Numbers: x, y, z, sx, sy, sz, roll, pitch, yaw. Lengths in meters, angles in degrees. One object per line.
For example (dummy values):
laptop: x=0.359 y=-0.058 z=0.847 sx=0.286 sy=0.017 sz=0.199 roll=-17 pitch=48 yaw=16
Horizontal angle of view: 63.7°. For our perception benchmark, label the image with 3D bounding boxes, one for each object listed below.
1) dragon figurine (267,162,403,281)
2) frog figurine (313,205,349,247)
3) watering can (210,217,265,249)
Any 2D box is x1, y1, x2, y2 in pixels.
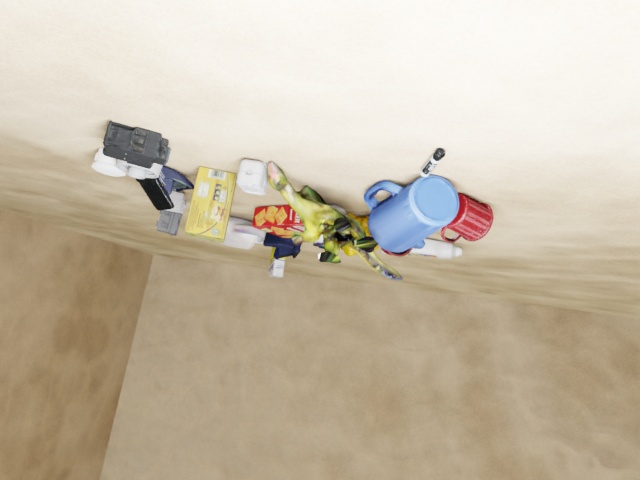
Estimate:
dragon figurine: x=0.026 y=-0.051 z=1.214 sx=0.405 sy=0.121 sz=0.248 roll=34 pitch=-159 yaw=-36
frog figurine: x=0.004 y=-0.070 z=1.391 sx=0.138 sy=0.124 sz=0.157 roll=13 pitch=139 yaw=54
watering can: x=-0.308 y=-0.021 z=1.885 sx=0.224 sy=0.105 sz=0.345 roll=14 pitch=169 yaw=-19
